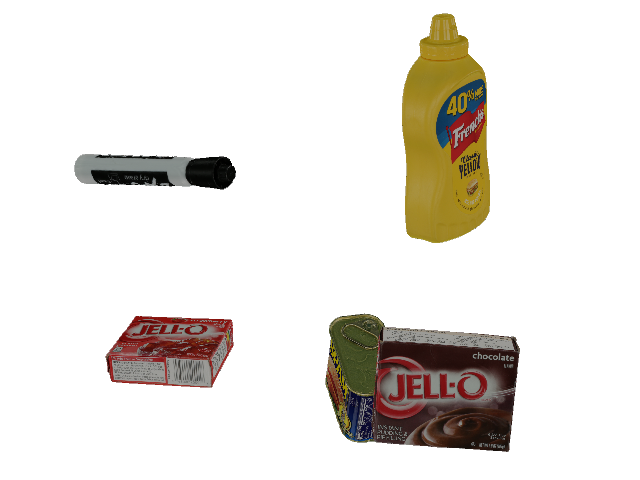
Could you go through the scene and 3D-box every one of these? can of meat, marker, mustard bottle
[{"bbox_3d":[0.040,0.139,1.069,0.057,0.084,0.102,-6,44,-12],"label":"can of meat"},{"bbox_3d":[-0.100,-0.042,0.638,0.121,0.020,0.020,4,3,36],"label":"marker"},{"bbox_3d":[0.110,-0.101,0.930,0.058,0.192,0.096,16,32,39],"label":"mustard bottle"}]

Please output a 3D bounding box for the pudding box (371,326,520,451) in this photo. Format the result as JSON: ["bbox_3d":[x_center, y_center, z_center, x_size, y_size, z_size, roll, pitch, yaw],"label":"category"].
[{"bbox_3d":[0.100,0.120,0.864,0.113,0.090,0.039,3,19,2],"label":"pudding box"}]

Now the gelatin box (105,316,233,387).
[{"bbox_3d":[-0.124,0.091,0.889,0.089,0.030,0.073,2,22,10],"label":"gelatin box"}]
